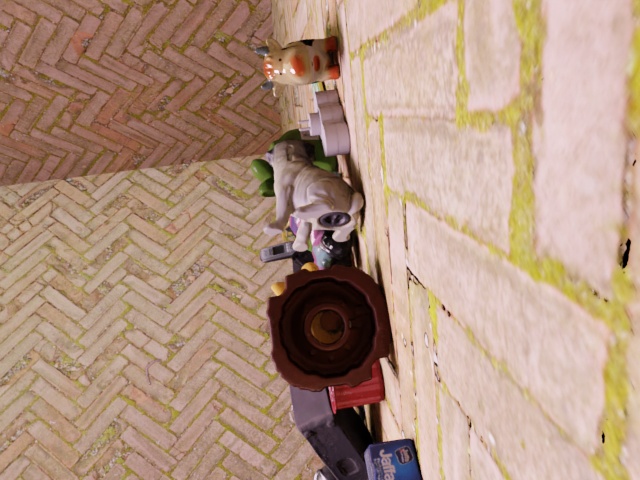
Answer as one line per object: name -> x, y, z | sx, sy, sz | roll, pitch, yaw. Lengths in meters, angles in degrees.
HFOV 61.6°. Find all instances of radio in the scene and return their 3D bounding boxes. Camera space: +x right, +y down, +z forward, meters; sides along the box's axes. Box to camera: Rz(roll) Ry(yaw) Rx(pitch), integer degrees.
radio -> 0.029, 0.344, 0.976 | 0.229, 0.073, 0.131 | 58, -172, -28

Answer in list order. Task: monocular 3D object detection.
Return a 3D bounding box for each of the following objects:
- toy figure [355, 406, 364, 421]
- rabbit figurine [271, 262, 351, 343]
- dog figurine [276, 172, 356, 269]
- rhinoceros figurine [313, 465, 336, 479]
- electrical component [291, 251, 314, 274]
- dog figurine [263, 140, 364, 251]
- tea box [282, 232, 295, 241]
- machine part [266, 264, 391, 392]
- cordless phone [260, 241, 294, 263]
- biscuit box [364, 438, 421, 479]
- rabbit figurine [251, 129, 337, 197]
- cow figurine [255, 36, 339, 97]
toy figure -> 0.071, 0.394, 1.124 | 0.064, 0.058, 0.154 | 75, 179, -62
rabbit figurine -> -0.011, 0.125, 0.858 | 0.162, 0.122, 0.173 | 55, 161, 5
dog figurine -> -0.002, -0.003, 0.982 | 0.191, 0.108, 0.219 | 131, 130, -59
rhinoceros figurine -> 0.066, 0.502, 1.017 | 0.191, 0.073, 0.112 | 40, 173, 41
electrical component -> 0.003, 0.085, 1.114 | 0.134, 0.058, 0.114 | 40, 158, 25
dog figurine -> -0.008, -0.099, 0.859 | 0.121, 0.172, 0.190 | 44, -141, -55
tea box -> -0.060, -0.091, 1.277 | 0.098, 0.068, 0.170 | 85, 180, -48
machine part -> 0.011, 0.119, 0.739 | 0.056, 0.179, 0.179 | 92, 170, -81
cordless phone -> -0.071, 0.004, 1.424 | 0.147, 0.184, 0.088 | -103, 2, -48
biscuit box -> 0.102, 0.348, 0.646 | 0.062, 0.059, 0.203 | 88, 173, -62
rabbit figurine -> -0.053, -0.126, 1.085 | 0.170, 0.159, 0.121 | 107, 148, -52
cow figurine -> -0.035, -0.283, 0.858 | 0.195, 0.127, 0.085 | -104, 5, -70
